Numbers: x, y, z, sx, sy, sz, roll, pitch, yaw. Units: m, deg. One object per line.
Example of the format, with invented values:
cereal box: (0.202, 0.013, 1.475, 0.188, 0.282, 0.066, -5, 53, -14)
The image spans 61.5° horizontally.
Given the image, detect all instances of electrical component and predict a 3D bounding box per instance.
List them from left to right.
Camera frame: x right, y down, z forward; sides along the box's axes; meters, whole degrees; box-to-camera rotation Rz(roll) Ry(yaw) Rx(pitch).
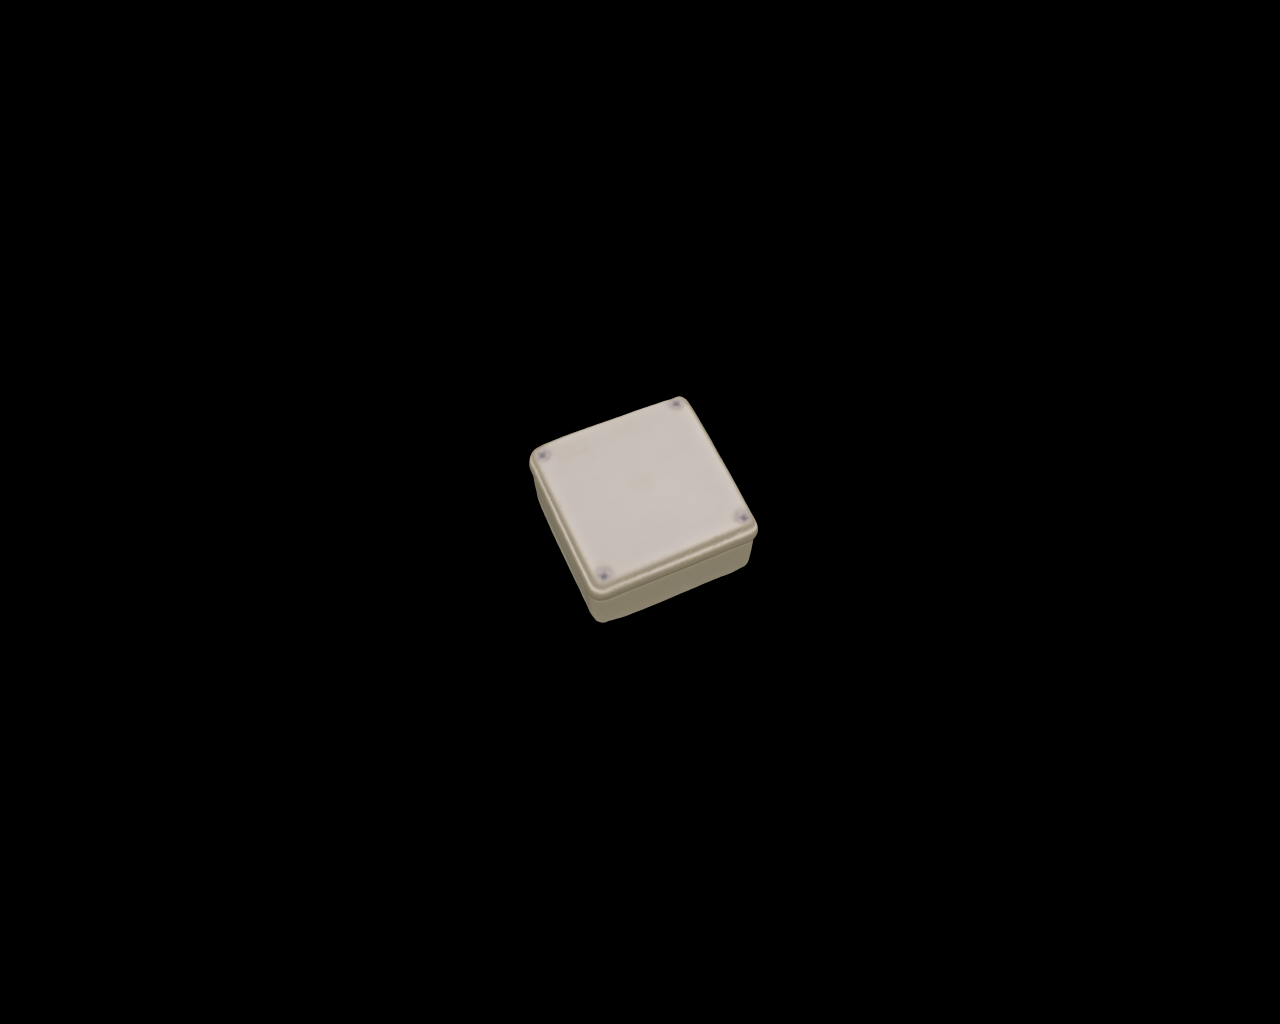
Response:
electrical component: (0.001, -0.003, 0.650, 0.109, 0.109, 0.056, -21, -28, -12)
